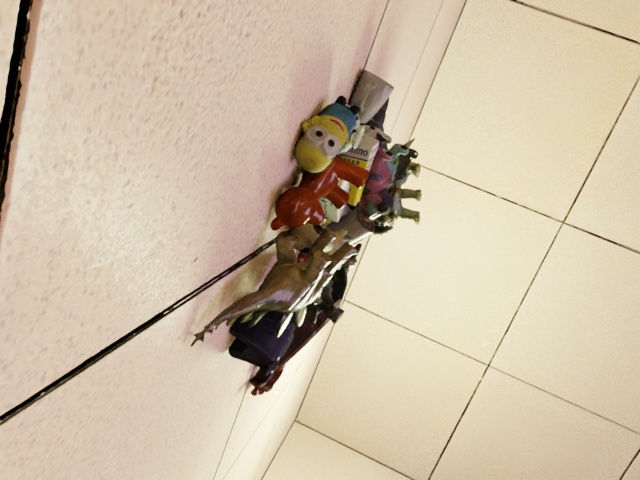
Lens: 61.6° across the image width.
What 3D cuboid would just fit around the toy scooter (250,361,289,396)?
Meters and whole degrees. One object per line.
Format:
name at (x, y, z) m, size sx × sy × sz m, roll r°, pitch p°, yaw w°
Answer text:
toy scooter at (-0.148, 0.371, 1.513) m, size 0.183 × 0.075 × 0.135 m, roll -64°, pitch 171°, yaw 13°

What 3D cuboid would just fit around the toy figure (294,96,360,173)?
toy figure at (0.017, -0.196, 1.008) m, size 0.089 × 0.082 × 0.180 m, roll 101°, pitch 13°, yaw -45°

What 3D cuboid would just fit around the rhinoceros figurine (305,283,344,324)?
rhinoceros figurine at (-0.031, 0.121, 1.211) m, size 0.112 × 0.190 × 0.073 m, roll -39°, pitch 161°, yaw -28°

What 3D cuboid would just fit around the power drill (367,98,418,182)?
power drill at (0.183, -0.270, 1.499) m, size 0.207 × 0.086 × 0.232 m, roll 28°, pitch 92°, yaw -43°

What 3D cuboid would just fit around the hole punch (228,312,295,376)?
hole punch at (-0.120, 0.191, 1.109) m, size 0.142 × 0.116 × 0.092 m, roll -57°, pitch 158°, yaw -48°

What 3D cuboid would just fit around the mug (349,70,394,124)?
mug at (0.109, -0.321, 1.231) m, size 0.107 × 0.081 × 0.109 m, roll -61°, pitch 179°, yaw 24°

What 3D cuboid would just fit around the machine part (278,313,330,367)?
machine part at (-0.061, 0.235, 1.414) m, size 0.201 × 0.087 × 0.201 m, roll -45°, pitch 177°, yaw 15°

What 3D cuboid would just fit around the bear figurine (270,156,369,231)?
bear figurine at (-0.003, -0.081, 1.038) m, size 0.120 × 0.132 × 0.196 m, roll -48°, pitch -167°, yaw 45°

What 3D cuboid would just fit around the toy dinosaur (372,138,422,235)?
toy dinosaur at (0.211, -0.163, 1.639) m, size 0.131 × 0.192 × 0.405 m, roll 87°, pitch 6°, yaw -48°

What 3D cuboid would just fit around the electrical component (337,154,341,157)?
electrical component at (0.028, -0.185, 1.282) m, size 0.063 × 0.021 × 0.094 m, roll -60°, pitch 169°, yaw -32°

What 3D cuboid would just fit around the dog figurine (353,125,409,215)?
dog figurine at (0.125, -0.167, 1.406) m, size 0.108 × 0.192 × 0.219 m, roll -31°, pitch 151°, yaw -48°

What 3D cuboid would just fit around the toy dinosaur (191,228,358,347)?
toy dinosaur at (-0.057, 0.089, 1.029) m, size 0.471 × 0.105 × 0.198 m, roll -9°, pitch 129°, yaw -56°

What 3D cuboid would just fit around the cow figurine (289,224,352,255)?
cow figurine at (-0.003, -0.004, 1.232) m, size 0.085 × 0.127 × 0.195 m, roll -64°, pitch 169°, yaw 6°

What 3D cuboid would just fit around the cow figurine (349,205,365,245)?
cow figurine at (0.080, -0.066, 1.519) m, size 0.098 × 0.068 × 0.167 m, roll -24°, pitch -115°, yaw 47°

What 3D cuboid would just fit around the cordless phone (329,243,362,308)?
cordless phone at (0.062, 0.096, 1.529) m, size 0.184 × 0.089 × 0.146 m, roll -50°, pitch 162°, yaw -44°

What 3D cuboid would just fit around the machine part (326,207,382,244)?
machine part at (0.054, -0.017, 1.397) m, size 0.243 × 0.079 × 0.079 m, roll -28°, pitch -168°, yaw 30°

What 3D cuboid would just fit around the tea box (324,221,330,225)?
tea box at (0.006, 0.034, 1.555) m, size 0.170 × 0.068 × 0.098 m, roll -55°, pitch 165°, yaw -44°
